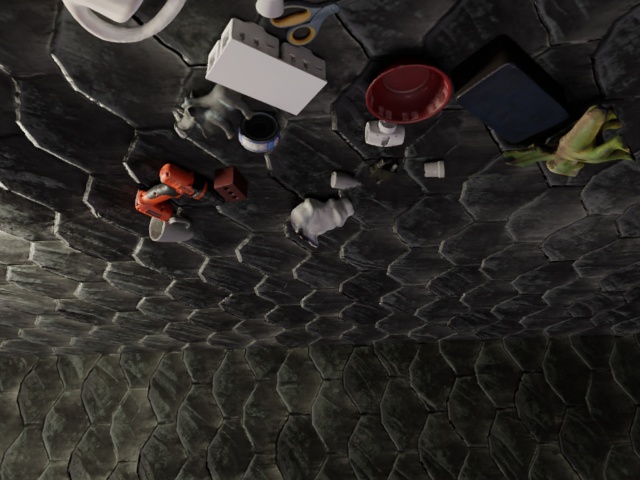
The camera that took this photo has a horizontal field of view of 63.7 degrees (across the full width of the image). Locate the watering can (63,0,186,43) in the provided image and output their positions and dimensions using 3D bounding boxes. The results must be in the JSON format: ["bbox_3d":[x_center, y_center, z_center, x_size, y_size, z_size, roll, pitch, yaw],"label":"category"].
[{"bbox_3d":[-0.268,-0.398,0.682,0.223,0.106,0.343,20,146,-34],"label":"watering can"}]

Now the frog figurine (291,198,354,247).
[{"bbox_3d":[0.004,-0.070,1.386,0.159,0.125,0.135,-45,133,2],"label":"frog figurine"}]

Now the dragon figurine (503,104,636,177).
[{"bbox_3d":[0.507,-0.194,1.083,0.241,0.123,0.409,-17,165,37],"label":"dragon figurine"}]
